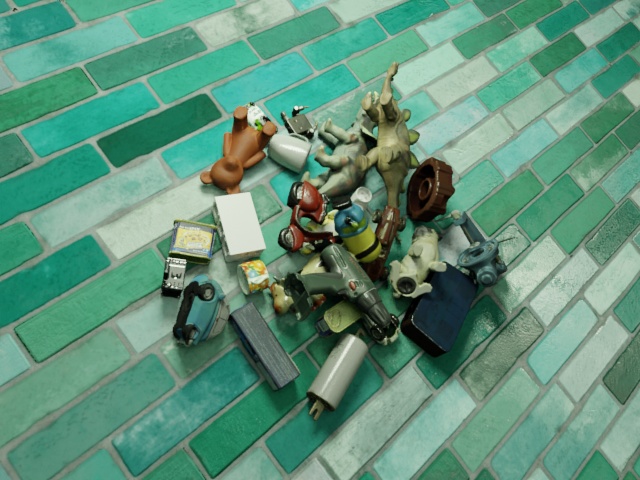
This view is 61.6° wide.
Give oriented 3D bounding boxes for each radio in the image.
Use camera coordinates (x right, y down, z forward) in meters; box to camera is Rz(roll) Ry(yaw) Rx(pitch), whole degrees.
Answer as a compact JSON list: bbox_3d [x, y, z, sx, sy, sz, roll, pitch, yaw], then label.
[{"bbox_3d":[0.312,0.175,1.401,0.131,0.073,0.229,36,59,-2],"label":"radio"}]

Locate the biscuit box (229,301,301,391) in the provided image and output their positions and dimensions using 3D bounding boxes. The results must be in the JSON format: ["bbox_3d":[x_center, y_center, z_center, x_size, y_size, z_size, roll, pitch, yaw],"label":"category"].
[{"bbox_3d":[-0.129,0.238,1.214,0.063,0.059,0.202,-30,82,-26],"label":"biscuit box"}]

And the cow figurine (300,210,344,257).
[{"bbox_3d":[-0.004,-0.003,1.361,0.167,0.068,0.098,-28,86,-27],"label":"cow figurine"}]

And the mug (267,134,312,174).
[{"bbox_3d":[-0.080,-0.244,1.425,0.107,0.080,0.109,22,61,-4],"label":"mug"}]

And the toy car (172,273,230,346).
[{"bbox_3d":[-0.251,0.160,1.181,0.103,0.109,0.161,23,70,-30],"label":"toy car"}]

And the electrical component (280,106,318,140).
[{"bbox_3d":[-0.053,-0.325,1.487,0.078,0.045,0.102,-22,78,-28],"label":"electrical component"}]

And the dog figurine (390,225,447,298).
[{"bbox_3d":[0.251,0.057,1.419,0.121,0.172,0.190,48,19,-7],"label":"dog figurine"}]

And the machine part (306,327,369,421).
[{"bbox_3d":[0.042,0.303,1.241,0.079,0.079,0.243,37,62,-3],"label":"machine part"}]

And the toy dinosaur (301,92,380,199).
[{"bbox_3d":[0.070,-0.210,1.451,0.192,0.131,0.405,22,69,-10],"label":"toy dinosaur"}]

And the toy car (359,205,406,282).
[{"bbox_3d":[0.157,0.012,1.378,0.089,0.053,0.202,20,94,-13],"label":"toy car"}]

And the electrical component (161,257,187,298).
[{"bbox_3d":[-0.320,0.076,1.177,0.048,0.119,0.075,9,63,-17],"label":"electrical component"}]

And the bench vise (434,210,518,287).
[{"bbox_3d":[0.425,0.011,1.449,0.240,0.129,0.224,55,38,-12],"label":"bench vise"}]

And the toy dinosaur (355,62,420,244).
[{"bbox_3d":[0.190,-0.220,1.404,0.198,0.105,0.470,-4,100,-52],"label":"toy dinosaur"}]

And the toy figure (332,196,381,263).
[{"bbox_3d":[0.086,-0.021,1.290,0.082,0.089,0.179,-55,133,-45],"label":"toy figure"}]

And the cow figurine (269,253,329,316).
[{"bbox_3d":[-0.039,0.107,1.290,0.127,0.085,0.195,43,57,3],"label":"cow figurine"}]

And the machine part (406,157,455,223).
[{"bbox_3d":[0.300,-0.135,1.473,0.056,0.179,0.179,14,64,-19],"label":"machine part"}]

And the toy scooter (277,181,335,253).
[{"bbox_3d":[-0.021,-0.049,1.291,0.135,0.075,0.184,14,71,-9],"label":"toy scooter"}]

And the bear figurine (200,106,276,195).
[{"bbox_3d":[-0.208,-0.214,1.338,0.120,0.132,0.196,30,55,-3],"label":"bear figurine"}]

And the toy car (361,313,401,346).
[{"bbox_3d":[0.125,0.171,1.342,0.073,0.056,0.201,-32,84,-34],"label":"toy car"}]

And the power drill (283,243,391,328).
[{"bbox_3d":[0.036,0.118,1.209,0.207,0.086,0.232,-14,63,-30],"label":"power drill"}]
